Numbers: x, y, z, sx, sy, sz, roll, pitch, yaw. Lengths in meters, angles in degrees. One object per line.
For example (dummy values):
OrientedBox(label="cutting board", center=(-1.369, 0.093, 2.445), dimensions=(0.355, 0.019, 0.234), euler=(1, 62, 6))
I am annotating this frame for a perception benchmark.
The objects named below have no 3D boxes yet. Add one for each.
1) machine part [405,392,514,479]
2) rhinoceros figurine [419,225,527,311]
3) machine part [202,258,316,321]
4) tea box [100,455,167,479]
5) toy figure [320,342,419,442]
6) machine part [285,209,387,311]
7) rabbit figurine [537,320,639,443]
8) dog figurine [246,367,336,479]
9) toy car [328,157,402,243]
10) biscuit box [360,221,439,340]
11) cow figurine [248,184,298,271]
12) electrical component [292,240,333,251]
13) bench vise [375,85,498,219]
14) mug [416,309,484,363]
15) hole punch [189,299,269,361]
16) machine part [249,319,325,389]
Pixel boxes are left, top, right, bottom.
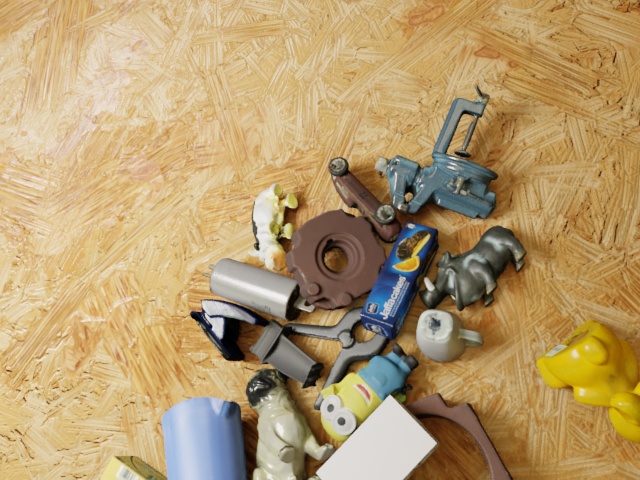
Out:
OrientedBox(label="machine part", center=(0.168, 0.348, 0.797), dimensions=(0.201, 0.087, 0.201), euler=(-30, 63, 7))
OrientedBox(label="rhinoceros figurine", center=(0.252, 0.051, 0.892), dimensions=(0.190, 0.073, 0.112), euler=(-40, 64, -1))
OrientedBox(label="machine part", center=(-0.116, 0.090, 0.996), dimensions=(0.243, 0.079, 0.079), euler=(17, 76, 23))
OrientedBox(label="tea box", center=(-0.348, 0.474, 0.927), dimensions=(0.098, 0.068, 0.169), euler=(23, 79, 25))
OrientedBox(label="toy figure", center=(0.081, 0.250, 0.868), dimensions=(0.180, 0.089, 0.082), euler=(-40, 35, -11))
OrientedBox(label="machine part", center=(0.029, 0.032, 0.941), dimensions=(0.179, 0.056, 0.179), euler=(3, 76, -11))
OrientedBox(label="rabbit figurine", center=(0.419, 0.204, 0.750), dimensions=(0.122, 0.162, 0.173), euler=(-31, 81, -9))
OrientedBox(label="dog figurine", center=(-0.079, 0.329, 0.895), dimensions=(0.172, 0.121, 0.191), euler=(-58, 37, 9))
OrientedBox(label="toy car", center=(0.076, -0.072, 0.989), dimensions=(0.053, 0.089, 0.202), euler=(-40, 64, -4))
OrientedBox(label="biscuit box", center=(0.137, 0.066, 0.906), dimensions=(0.063, 0.059, 0.202), euler=(18, 62, 24))
OrientedBox(label="cow figurine", center=(-0.100, -0.016, 1.033), dimensions=(0.098, 0.068, 0.167), euler=(-18, 59, 42))
OrientedBox(label="electrical component", center=(-0.004, -0.003, 1.013), dimensions=(0.102, 0.045, 0.078), euler=(-23, 66, 9))
OrientedBox(label="bench vise", center=(0.221, -0.149, 0.944), dimensions=(0.224, 0.129, 0.240), euler=(23, 95, 17))
OrientedBox(label="mug", center=(0.201, 0.151, 0.851), dimensions=(0.110, 0.107, 0.081), euler=(11, 75, 24))
OrientedBox(label="hole punch", center=(-0.159, 0.146, 0.963), dimensions=(0.092, 0.142, 0.116), euler=(-45, 77, -1))
OrientedBox(label="machine part", center=(-0.055, 0.197, 0.920), dimensions=(0.139, 0.039, 0.084), euler=(34, 80, 32))
